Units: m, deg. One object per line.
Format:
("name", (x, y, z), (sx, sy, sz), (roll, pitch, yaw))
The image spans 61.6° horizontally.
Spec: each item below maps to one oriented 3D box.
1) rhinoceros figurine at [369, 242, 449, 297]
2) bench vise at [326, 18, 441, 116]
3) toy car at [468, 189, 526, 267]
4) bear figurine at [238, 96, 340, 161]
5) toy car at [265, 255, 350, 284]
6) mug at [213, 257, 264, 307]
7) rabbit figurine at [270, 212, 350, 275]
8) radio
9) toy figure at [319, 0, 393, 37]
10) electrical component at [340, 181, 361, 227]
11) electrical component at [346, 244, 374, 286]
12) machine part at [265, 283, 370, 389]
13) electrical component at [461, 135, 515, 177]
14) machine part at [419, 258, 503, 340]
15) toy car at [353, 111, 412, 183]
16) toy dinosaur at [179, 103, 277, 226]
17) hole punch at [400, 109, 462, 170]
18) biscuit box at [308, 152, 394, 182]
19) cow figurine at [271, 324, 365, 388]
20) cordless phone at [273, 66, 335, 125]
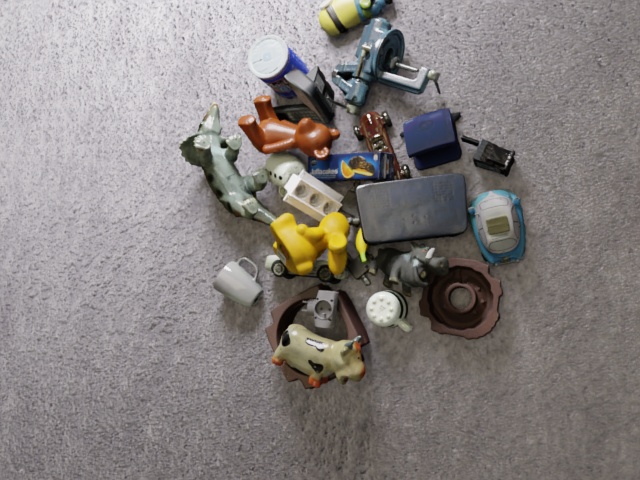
("rhinoceros figurine", (0.189, 0.057, 1.133), (0.190, 0.073, 0.112), (6, 59, 57))
("bench vise", (0.147, -0.371, 1.202), (0.241, 0.128, 0.223), (26, 93, 28))
("toy car", (0.360, -0.029, 1.094), (0.109, 0.103, 0.161), (-11, 79, 21))
("bear figurine", (-0.064, -0.246, 1.210), (0.196, 0.131, 0.120), (7, 51, 30))
("toy car", (-0.030, 0.067, 1.246), (0.202, 0.073, 0.056), (4, 83, 21))
("mug", (-0.185, 0.104, 1.306), (0.107, 0.081, 0.109), (37, 90, 9))
("rabbit figurine", (-0.002, -0.004, 1.169), (0.173, 0.121, 0.163), (-28, 46, -25))
("radio", (0.195, -0.063, 1.145), (0.230, 0.073, 0.131), (-7, 85, 5))
("toy figure", (0.082, -0.545, 1.266), (0.180, 0.082, 0.089), (-11, 78, 17))
("electrical component", (0.088, -0.082, 1.233), (0.078, 0.045, 0.102), (32, 96, 20))
("electrical component", (0.096, 0.056, 1.227), (0.063, 0.021, 0.094), (-40, 72, 12))
("machine part", (-0.005, 0.216, 1.216), (0.201, 0.087, 0.201), (-31, 76, 16))
("electrical component", (0.347, -0.179, 1.129), (0.119, 0.075, 0.047), (24, 93, 17))
("machine part", (0.296, 0.122, 1.127), (0.180, 0.056, 0.179), (-3, 82, 21))
("toy car", (0.141, -0.200, 1.223), (0.089, 0.053, 0.202), (-21, 76, 15))
("toy dinosaur", (-0.215, -0.141, 1.313), (0.131, 0.192, 0.404), (-29, 88, -21))
("hole punch", (0.241, -0.226, 1.169), (0.142, 0.092, 0.116), (-17, 75, 22))
("biscuit box", (0.065, -0.163, 1.212), (0.203, 0.059, 0.062), (3, 94, 39))
("cow figurine", (0.006, 0.238, 1.122), (0.195, 0.085, 0.127), (23, 99, 22))
("cordless phone", (-0.068, -0.329, 1.267), (0.184, 0.146, 0.088), (-2, 69, 24))
